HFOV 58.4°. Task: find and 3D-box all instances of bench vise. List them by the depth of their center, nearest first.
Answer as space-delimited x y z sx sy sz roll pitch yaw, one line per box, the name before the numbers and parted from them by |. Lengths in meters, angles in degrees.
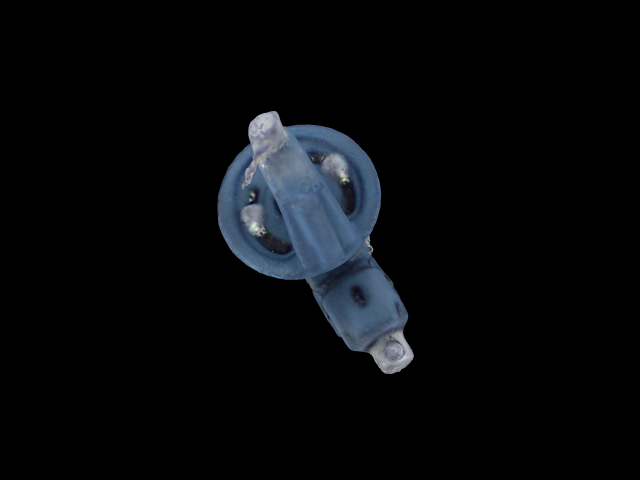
bench vise | 0.012 -0.008 0.401 0.207 0.219 0.121 40 87 3
